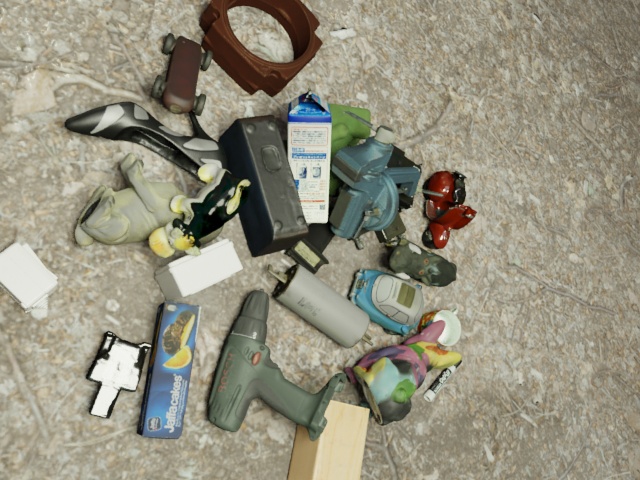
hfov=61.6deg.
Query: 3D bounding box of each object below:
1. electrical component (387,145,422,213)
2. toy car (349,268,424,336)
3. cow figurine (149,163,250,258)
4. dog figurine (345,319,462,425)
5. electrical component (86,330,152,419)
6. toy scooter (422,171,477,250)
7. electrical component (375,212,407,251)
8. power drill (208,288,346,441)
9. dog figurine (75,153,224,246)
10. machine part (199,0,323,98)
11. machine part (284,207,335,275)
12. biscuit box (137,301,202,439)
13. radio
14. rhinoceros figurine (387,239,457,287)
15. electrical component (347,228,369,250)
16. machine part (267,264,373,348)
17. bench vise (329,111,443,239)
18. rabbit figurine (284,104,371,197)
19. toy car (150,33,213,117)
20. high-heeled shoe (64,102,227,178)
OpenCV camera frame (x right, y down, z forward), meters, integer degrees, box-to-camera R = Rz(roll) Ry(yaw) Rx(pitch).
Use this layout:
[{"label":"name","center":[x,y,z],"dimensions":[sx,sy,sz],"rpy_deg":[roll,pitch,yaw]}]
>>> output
[{"label":"electrical component","center":[0.139,-0.135,1.115],"dimensions":[0.134,0.058,0.115],"rpy_deg":[28,64,-19]},{"label":"toy car","center":[0.143,0.112,1.027],"dimensions":[0.161,0.103,0.109],"rpy_deg":[32,63,-19]},{"label":"cow figurine","center":[-0.175,-0.033,0.800],"dimensions":[0.167,0.098,0.068],"rpy_deg":[-53,136,-14]},{"label":"dog figurine","center":[0.164,0.229,0.970],"dimensions":[0.219,0.191,0.108],"rpy_deg":[-27,87,-16]},{"label":"electrical component","center":[-0.304,0.201,0.798],"dimensions":[0.075,0.048,0.119],"rpy_deg":[21,69,-22]},{"label":"toy scooter","center":[0.274,-0.074,1.126],"dimensions":[0.075,0.135,0.184],"rpy_deg":[17,68,-22]},{"label":"electrical component","center":[0.142,-0.025,1.095],"dimensions":[0.078,0.045,0.102],"rpy_deg":[-18,86,-29]},{"label":"power drill","center":[-0.066,0.209,0.862],"dimensions":[0.207,0.086,0.232],"rpy_deg":[21,72,10]},{"label":"dog figurine","center":[-0.264,-0.022,0.859],"dimensions":[0.172,0.121,0.190],"rpy_deg":[-45,121,4]},{"label":"machine part","center":[-0.110,-0.398,1.036],"dimensions":[0.201,0.087,0.201],"rpy_deg":[44,61,-13]},{"label":"machine part","center":[-0.002,-0.003,1.019],"dimensions":[0.084,0.039,0.139],"rpy_deg":[38,64,-6]},{"label":"biscuit box","center":[-0.232,0.198,0.828],"dimensions":[0.059,0.063,0.202],"rpy_deg":[12,71,-24]},{"label":"radio","center":[-0.100,-0.095,0.935],"dimensions":[0.073,0.131,0.229],"rpy_deg":[-15,84,-28]},{"label":"rhinoceros figurine","center":[0.194,0.052,1.040],"dimensions":[0.190,0.112,0.073],"rpy_deg":[20,100,-45]},{"label":"electrical component","center":[0.075,-0.029,1.074],"dimensions":[0.063,0.021,0.094],"rpy_deg":[-24,89,-31]},{"label":"machine part","center":[0.003,0.119,0.965],"dimensions":[0.243,0.079,0.079],"rpy_deg":[38,63,-16]},{"label":"bench vise","center":[0.113,-0.109,0.987],"dimensions":[0.240,0.129,0.223],"rpy_deg":[-9,120,-42]},{"label":"rabbit figurine","center":[0.014,-0.170,1.029],"dimensions":[0.159,0.121,0.170],"rpy_deg":[7,89,-23]},{"label":"toy car","center":[-0.240,-0.288,0.938],"dimensions":[0.089,0.053,0.202],"rpy_deg":[15,45,-23]},{"label":"high-heeled shoe","center":[-0.274,-0.145,0.882],"dimensions":[0.249,0.086,0.145],"rpy_deg":[-15,83,-36]}]
